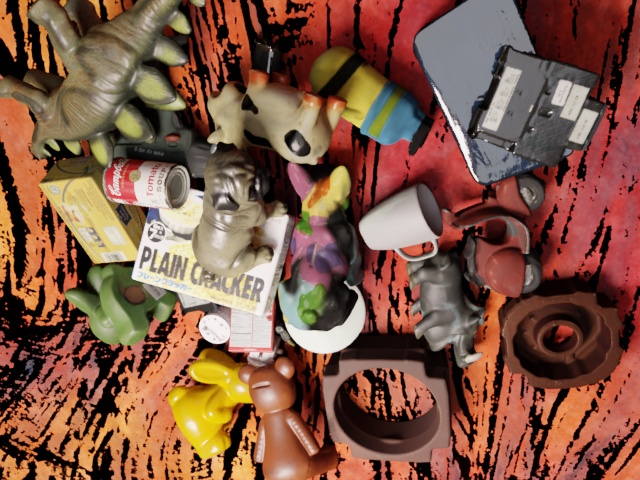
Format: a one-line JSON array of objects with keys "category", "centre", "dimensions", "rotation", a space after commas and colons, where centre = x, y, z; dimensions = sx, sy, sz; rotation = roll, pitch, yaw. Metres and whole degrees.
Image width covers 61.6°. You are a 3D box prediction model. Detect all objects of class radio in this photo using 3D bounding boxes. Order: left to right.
[{"category": "radio", "centre": [0.219, -0.192, 0.688], "dimensions": [0.131, 0.073, 0.229], "rotation": [-24, 103, 22]}]

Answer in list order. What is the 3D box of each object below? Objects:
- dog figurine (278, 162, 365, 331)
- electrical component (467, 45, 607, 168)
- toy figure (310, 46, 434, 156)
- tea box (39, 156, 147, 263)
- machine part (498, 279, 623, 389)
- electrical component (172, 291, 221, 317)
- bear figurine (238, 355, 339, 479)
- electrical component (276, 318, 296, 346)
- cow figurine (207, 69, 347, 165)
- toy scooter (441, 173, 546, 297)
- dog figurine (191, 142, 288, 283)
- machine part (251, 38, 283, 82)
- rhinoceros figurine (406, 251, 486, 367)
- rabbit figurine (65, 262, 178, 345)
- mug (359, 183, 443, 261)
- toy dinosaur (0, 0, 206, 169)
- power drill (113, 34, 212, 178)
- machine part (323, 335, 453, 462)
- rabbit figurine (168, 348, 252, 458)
[{"category": "dog figurine", "centre": [-0.002, -0.002, 0.764], "dimensions": [0.109, 0.191, 0.218], "rotation": [6, 128, 17]}, {"category": "electrical component", "centre": [0.255, -0.151, 0.624], "dimensions": [0.134, 0.058, 0.114], "rotation": [20, 115, 2]}, {"category": "toy figure", "centre": [0.069, -0.187, 0.721], "dimensions": [0.180, 0.082, 0.089], "rotation": [29, 103, 5]}, {"category": "tea box", "centre": [-0.347, -0.046, 0.852], "dimensions": [0.098, 0.068, 0.169], "rotation": [-4, 130, 14]}, {"category": "machine part", "centre": [0.354, 0.139, 0.799], "dimensions": [0.179, 0.056, 0.179], "rotation": [4, 113, 10]}, {"category": "electrical component", "centre": [-0.191, 0.080, 0.905], "dimensions": [0.119, 0.048, 0.074], "rotation": [-18, 107, 18]}, {"category": "bear figurine", "centre": [-0.059, 0.296, 0.895], "dimensions": [0.120, 0.131, 0.196], "rotation": [-21, 69, 18]}, {"category": "electrical component", "centre": [-0.021, 0.136, 0.890], "dimensions": [0.102, 0.045, 0.078], "rotation": [4, 114, 11]}, {"category": "cow figurine", "centre": [-0.070, -0.154, 0.702], "dimensions": [0.195, 0.085, 0.127], "rotation": [28, 111, 29]}, {"category": "toy scooter", "centre": [0.238, -0.002, 0.750], "dimensions": [0.135, 0.075, 0.183], "rotation": [-5, 109, 0]}, {"category": "dog figurine", "centre": [-0.126, -0.025, 0.698], "dimensions": [0.121, 0.190, 0.172], "rotation": [15, 84, 7]}, {"category": "machine part", "centre": [-0.079, -0.215, 0.767], "dimensions": [0.084, 0.039, 0.138], "rotation": [13, 116, 17]}, {"category": "rhinoceros figurine", "centre": [0.193, 0.105, 0.819], "dimensions": [0.112, 0.073, 0.190], "rotation": [-15, 106, 7]}, {"category": "rabbit figurine", "centre": [-0.359, 0.123, 0.928], "dimensions": [0.159, 0.121, 0.170], "rotation": [42, 129, -9]}, {"category": "mug", "centre": [0.119, -0.018, 0.783], "dimensions": [0.107, 0.081, 0.109], "rotation": [-18, 115, 30]}, {"category": "toy dinosaur", "centre": [-0.272, -0.220, 0.696], "dimensions": [0.198, 0.105, 0.471], "rotation": [44, 129, -15]}, {"category": "power drill", "centre": [-0.214, -0.193, 0.791], "dimensions": [0.232, 0.086, 0.207], "rotation": [2, 119, 15]}, {"category": "machine part", "centre": [0.113, 0.259, 0.888], "dimensions": [0.201, 0.087, 0.201], "rotation": [-3, 112, 15]}, {"category": "rabbit figurine", "centre": [-0.171, 0.270, 0.960], "dimensions": [0.173, 0.122, 0.162], "rotation": [-30, 93, 8]}]
